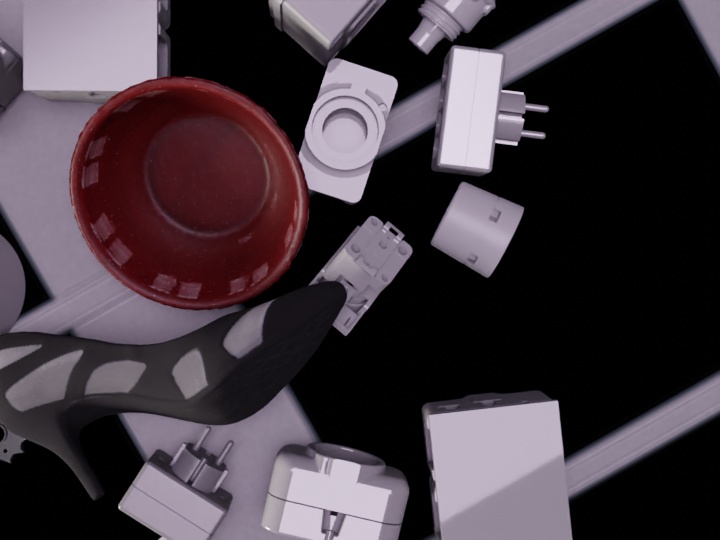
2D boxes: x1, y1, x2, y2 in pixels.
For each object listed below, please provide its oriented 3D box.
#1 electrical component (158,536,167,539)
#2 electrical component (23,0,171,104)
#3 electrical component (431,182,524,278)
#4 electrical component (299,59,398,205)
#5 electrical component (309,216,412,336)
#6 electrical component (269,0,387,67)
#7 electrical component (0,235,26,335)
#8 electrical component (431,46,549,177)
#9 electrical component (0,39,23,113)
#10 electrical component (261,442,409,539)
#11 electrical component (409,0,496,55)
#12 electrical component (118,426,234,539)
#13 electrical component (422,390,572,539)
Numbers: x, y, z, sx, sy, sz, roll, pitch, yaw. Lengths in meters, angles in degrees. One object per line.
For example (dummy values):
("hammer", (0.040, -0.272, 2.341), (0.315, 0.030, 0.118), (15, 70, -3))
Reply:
("electrical component", (-0.123, 0.227, 0.747), (0.042, 0.064, 0.081), (-42, 92, -1))
("electrical component", (-0.178, -0.193, 0.735), (0.089, 0.062, 0.150), (0, 91, -2))
("electrical component", (0.081, -0.030, 0.751), (0.047, 0.055, 0.055), (27, 91, 2))
("electrical component", (-0.011, -0.095, 0.746), (0.050, 0.056, 0.089), (18, 91, -2))
("electrical component", (0.000, 0.000, 0.738), (0.042, 0.063, 0.081), (39, 49, -2))
("electrical component", (-0.007, -0.198, 0.717), (0.056, 0.109, 0.108), (41, 90, -5))
("electrical component", (-0.294, 0.012, 0.748), (0.099, 0.064, 0.099), (0, 91, 12))
("electrical component", (0.094, -0.108, 0.753), (0.076, 0.047, 0.083), (7, 91, -2))
("electrical component", (-0.264, -0.134, 0.718), (0.054, 0.095, 0.059), (41, 90, -2))
("electrical component", (-0.016, 0.157, 0.753), (0.095, 0.054, 0.059), (14, 91, -2))
("electrical component", (0.060, -0.180, 0.752), (0.048, 0.048, 0.062), (40, 97, -2))
("electrical component", (-0.118, 0.146, 0.753), (0.066, 0.047, 0.076), (33, 90, -2))
("electrical component", (0.097, 0.165, 0.752), (0.089, 0.062, 0.150), (-6, 92, -1))
